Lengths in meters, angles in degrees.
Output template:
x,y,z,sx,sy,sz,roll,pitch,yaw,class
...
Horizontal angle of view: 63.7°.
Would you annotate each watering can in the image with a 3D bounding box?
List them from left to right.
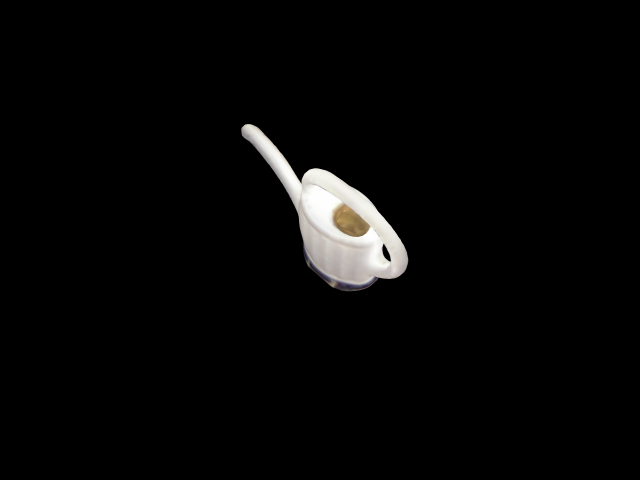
x,y,z,sx,sy,sz,roll,pitch,yaw,class
0.003,-0.043,0.850,0.105,0.351,0.219,-39,-26,-23,watering can
